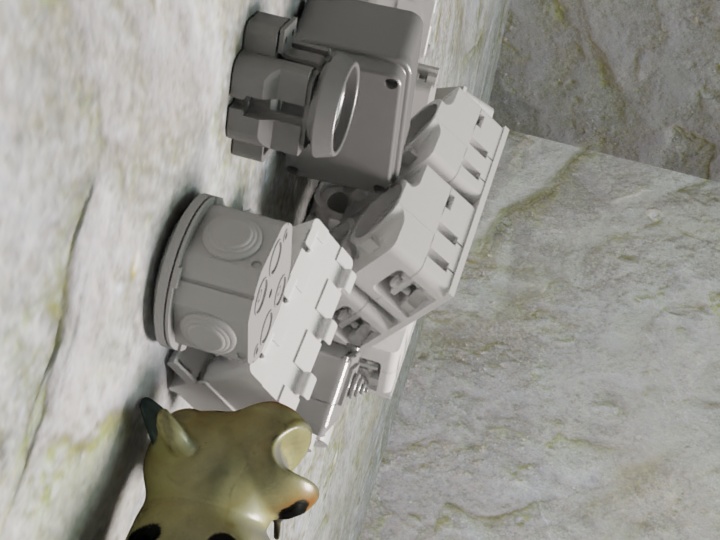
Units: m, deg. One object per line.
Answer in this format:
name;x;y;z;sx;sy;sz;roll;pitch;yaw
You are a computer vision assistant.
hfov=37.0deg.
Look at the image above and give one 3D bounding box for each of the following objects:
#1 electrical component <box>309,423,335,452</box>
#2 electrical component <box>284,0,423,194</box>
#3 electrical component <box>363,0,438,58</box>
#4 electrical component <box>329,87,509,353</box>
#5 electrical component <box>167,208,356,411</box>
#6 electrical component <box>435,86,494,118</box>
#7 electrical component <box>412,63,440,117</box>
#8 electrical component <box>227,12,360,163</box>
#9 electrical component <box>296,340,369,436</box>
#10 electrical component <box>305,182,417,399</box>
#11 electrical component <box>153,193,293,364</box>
electrical component;-0.054;0.134;0.928;0.138;0.052;0.073;88;18;-69
electrical component;-0.006;-0.109;0.681;0.113;0.078;0.057;96;9;-53
electrical component;0.031;-0.212;0.850;0.096;0.061;0.061;-79;-179;-66
electrical component;0.030;-0.040;0.763;0.105;0.060;0.186;-35;-158;41
electrical component;-0.052;0.029;0.622;0.078;0.063;0.121;50;42;-29
electrical component;0.063;-0.088;1.104;0.060;0.105;0.186;24;78;-41
electrical component;0.038;-0.151;1.030;0.050;0.056;0.089;-66;169;-51
electrical component;-0.034;-0.093;0.577;0.058;0.057;0.078;-64;167;-57
electrical component;-0.043;0.071;0.699;0.062;0.096;0.061;-15;124;-82
electrical component;0.000;0.000;0.850;0.186;0.105;0.060;-68;170;-45
electrical component;-0.068;0.005;0.541;0.080;0.051;0.080;15;90;-83
